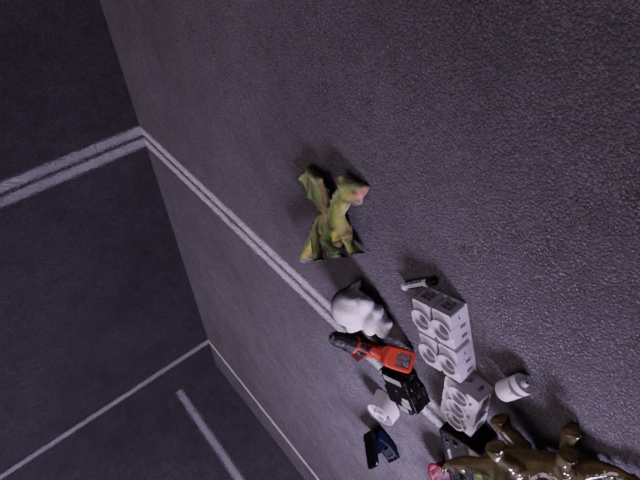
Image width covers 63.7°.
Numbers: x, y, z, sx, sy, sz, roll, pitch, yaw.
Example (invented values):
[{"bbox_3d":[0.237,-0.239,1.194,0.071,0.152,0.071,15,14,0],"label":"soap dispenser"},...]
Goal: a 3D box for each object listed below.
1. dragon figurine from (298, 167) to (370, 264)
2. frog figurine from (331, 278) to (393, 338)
[{"bbox_3d":[0.004,-0.065,1.283,0.407,0.123,0.243,-14,88,61],"label":"dragon figurine"},{"bbox_3d":[0.104,0.195,1.323,0.162,0.123,0.134,57,137,31],"label":"frog figurine"}]
